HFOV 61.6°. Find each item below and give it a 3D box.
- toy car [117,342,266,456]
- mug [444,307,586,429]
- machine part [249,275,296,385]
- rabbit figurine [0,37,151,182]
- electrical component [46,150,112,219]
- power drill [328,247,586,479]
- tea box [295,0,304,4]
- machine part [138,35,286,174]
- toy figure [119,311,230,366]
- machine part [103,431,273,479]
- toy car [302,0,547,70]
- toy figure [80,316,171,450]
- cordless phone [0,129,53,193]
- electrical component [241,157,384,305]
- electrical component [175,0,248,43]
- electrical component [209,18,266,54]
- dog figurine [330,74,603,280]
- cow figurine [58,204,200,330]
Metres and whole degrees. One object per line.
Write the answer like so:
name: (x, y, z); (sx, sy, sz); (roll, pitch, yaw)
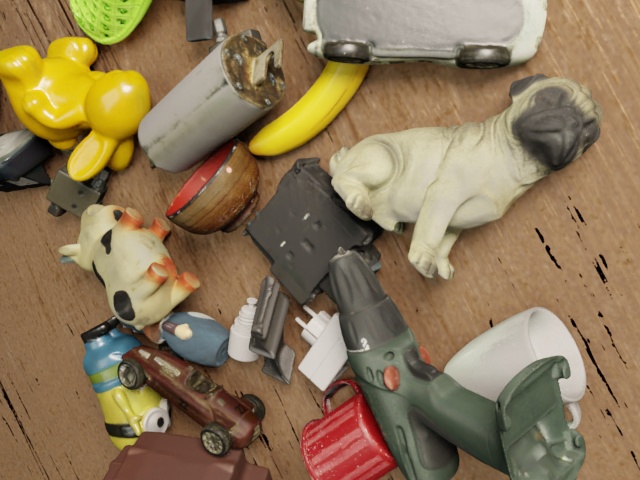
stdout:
toy car: (-0.157, 0.182, 0.660); (0.202, 0.089, 0.053); (31, 115, 19)
mug: (0.175, 0.125, 0.487); (0.107, 0.081, 0.109); (-32, 93, 43)
machine part: (-0.051, 0.104, 0.580); (0.039, 0.084, 0.138); (0, 139, 4)
rabbit figurine: (-0.272, -0.152, 0.626); (0.173, 0.122, 0.162); (8, 109, 23)
electrical component: (-0.324, -0.072, 0.715); (0.078, 0.045, 0.102); (25, 118, -10)
power drill: (0.096, 0.117, 0.444); (0.207, 0.086, 0.231); (-2, 110, 53)
tea box: (0.018, -0.303, 0.471); (0.169, 0.068, 0.098); (-40, 81, 30)
machine part: (-0.116, -0.134, 0.553); (0.243, 0.079, 0.079); (-24, 90, 43)
toy figure: (-0.182, 0.111, 0.672); (0.155, 0.058, 0.064); (19, 132, 19)
machine part: (-0.160, 0.340, 0.657); (0.202, 0.087, 0.200); (4, 119, 10)
toy car: (0.084, -0.185, 0.454); (0.202, 0.056, 0.073); (6, 104, 11)
toy figure: (-0.263, 0.194, 0.722); (0.089, 0.082, 0.180); (-24, 93, 36)
cordless phone: (-0.434, -0.162, 0.737); (0.147, 0.088, 0.184); (-4, 83, 28)
electrical component: (-0.001, -0.002, 0.556); (0.134, 0.058, 0.115); (46, 119, 12)
electrical component: (-0.114, -0.266, 0.556); (0.075, 0.048, 0.119); (3, 101, 27)
electrical component: (-0.085, -0.195, 0.574); (0.063, 0.021, 0.094); (-14, 94, 29)
dog figurine: (0.116, -0.080, 0.467); (0.172, 0.121, 0.190); (41, 102, 10)
cow figurine: (-0.242, 0.027, 0.658); (0.127, 0.085, 0.195); (-46, 57, 10)
